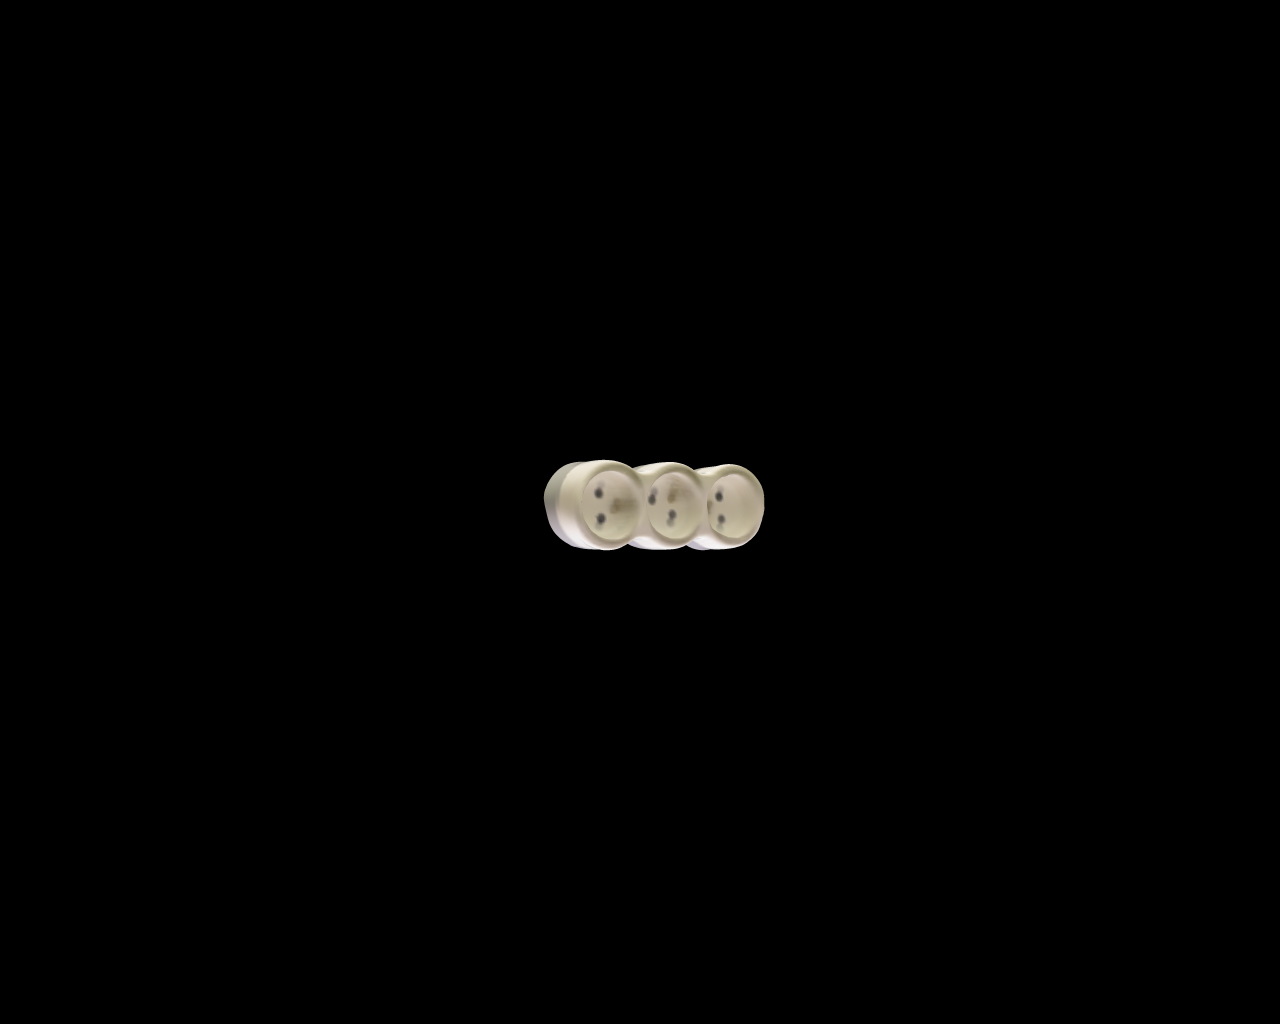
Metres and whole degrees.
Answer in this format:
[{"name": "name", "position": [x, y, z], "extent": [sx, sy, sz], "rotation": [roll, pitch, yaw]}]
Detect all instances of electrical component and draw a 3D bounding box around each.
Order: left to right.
[{"name": "electrical component", "position": [0.001, -0.003, 0.650], "extent": [0.138, 0.052, 0.073], "rotation": [1, -2, -34]}]
